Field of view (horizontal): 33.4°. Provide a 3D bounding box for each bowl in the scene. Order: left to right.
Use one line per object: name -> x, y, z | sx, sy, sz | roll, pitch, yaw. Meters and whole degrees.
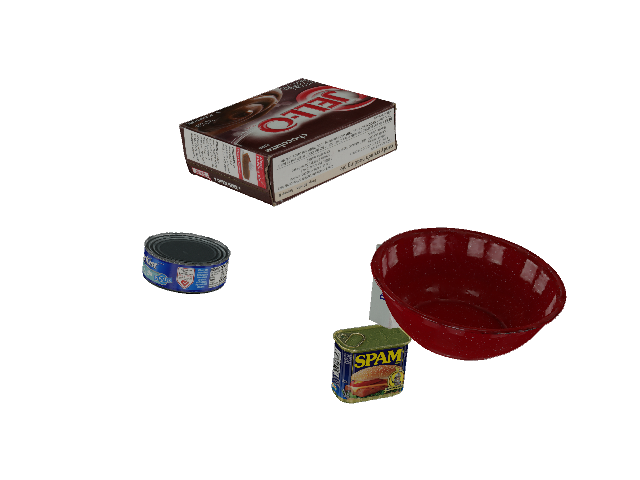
bowl -> 0.119, 0.051, 0.888 | 0.162, 0.055, 0.162 | 5, 29, -3

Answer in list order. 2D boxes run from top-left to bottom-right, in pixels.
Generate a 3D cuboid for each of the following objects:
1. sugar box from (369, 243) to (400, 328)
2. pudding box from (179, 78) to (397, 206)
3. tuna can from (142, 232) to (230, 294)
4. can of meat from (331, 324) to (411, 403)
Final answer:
sugar box -> 0.143, 0.049, 1.246 | 0.175, 0.093, 0.048 | -3, 14, -33
pudding box -> -0.019, -0.067, 0.692 | 0.113, 0.039, 0.090 | -29, 34, -35
tuna can -> -0.134, 0.022, 1.064 | 0.086, 0.034, 0.086 | 8, 19, -3
can of meat -> 0.066, 0.164, 1.421 | 0.102, 0.084, 0.057 | -6, 26, -22
